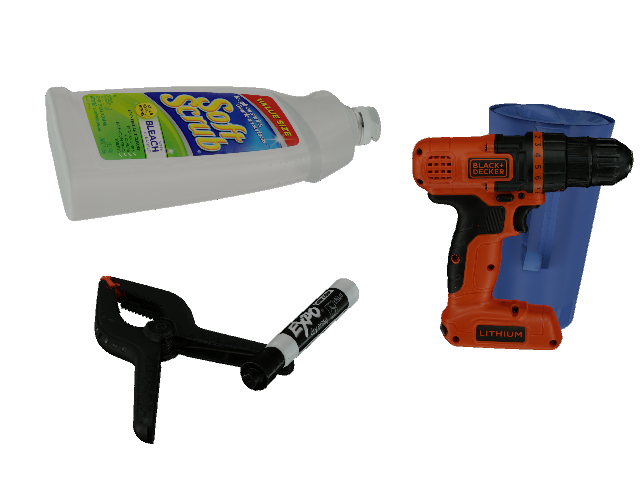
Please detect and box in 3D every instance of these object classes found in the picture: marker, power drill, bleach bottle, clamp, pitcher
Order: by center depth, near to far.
[{"bbox_3d":[-0.012,0.055,0.639,0.020,0.020,0.120,0,22,31],"label":"marker"},{"bbox_3d":[-0.077,-0.081,0.823,0.250,0.102,0.068,-10,-33,-17],"label":"bleach bottle"},{"bbox_3d":[0.173,-0.001,0.924,0.184,0.188,0.057,1,13,13],"label":"power drill"},{"bbox_3d":[-0.136,0.093,0.992,0.164,0.036,0.210,-17,40,-30],"label":"clamp"},{"bbox_3d":[0.236,-0.024,1.165,0.149,0.243,0.145,-7,19,-35],"label":"pitcher"}]
